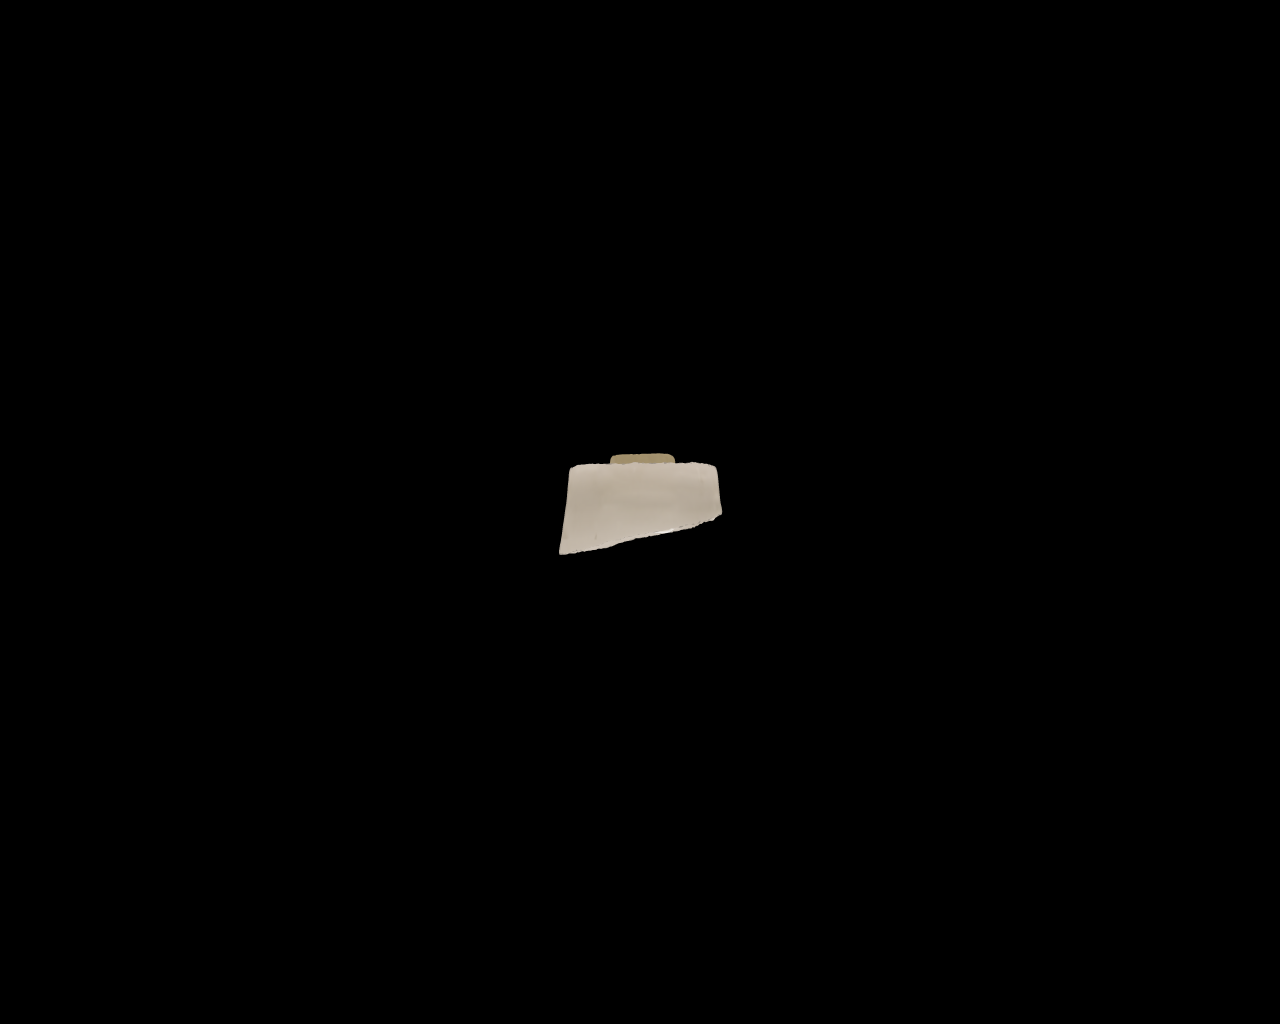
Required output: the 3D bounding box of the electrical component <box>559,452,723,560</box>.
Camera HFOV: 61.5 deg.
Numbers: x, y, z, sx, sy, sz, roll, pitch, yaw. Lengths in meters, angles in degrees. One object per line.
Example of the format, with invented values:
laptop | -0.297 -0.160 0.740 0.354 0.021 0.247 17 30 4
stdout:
electrical component | 0.001 -0.003 0.650 0.099 0.064 0.099 0 -2 0
